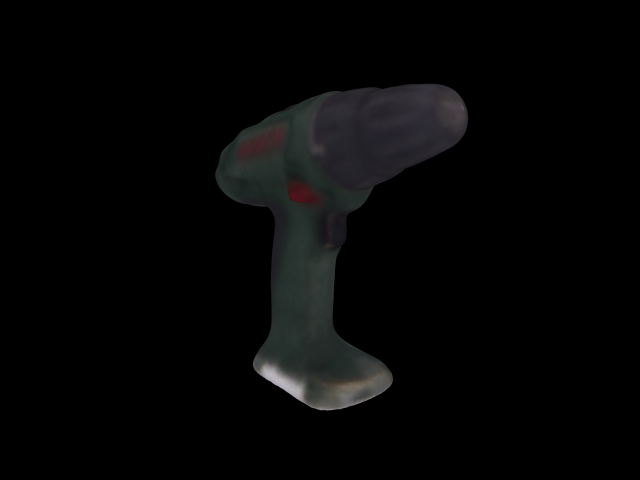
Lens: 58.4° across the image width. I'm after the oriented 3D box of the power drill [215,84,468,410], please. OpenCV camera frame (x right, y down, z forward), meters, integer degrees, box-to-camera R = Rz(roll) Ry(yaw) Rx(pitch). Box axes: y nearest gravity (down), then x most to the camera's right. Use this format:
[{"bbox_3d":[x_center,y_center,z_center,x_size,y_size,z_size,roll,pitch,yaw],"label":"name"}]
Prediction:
[{"bbox_3d":[0.004,0.001,0.400,0.076,0.208,0.228,-11,17,-38],"label":"power drill"}]
